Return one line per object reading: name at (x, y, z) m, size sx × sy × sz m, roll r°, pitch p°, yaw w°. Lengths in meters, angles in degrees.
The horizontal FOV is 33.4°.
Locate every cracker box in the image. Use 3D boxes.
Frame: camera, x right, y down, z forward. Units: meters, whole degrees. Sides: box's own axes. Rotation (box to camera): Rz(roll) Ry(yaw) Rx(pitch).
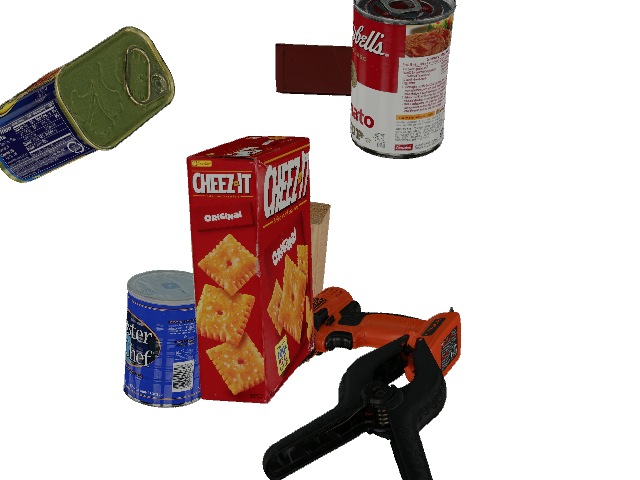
cracker box at (-0.056, 0.019, 0.967) m, size 0.072 × 0.214 × 0.164 m, roll 2°, pitch 12°, yaw 15°

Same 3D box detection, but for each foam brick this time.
foam brick at (-0.006, -0.179, 1.118) m, size 0.078 × 0.051 × 0.053 m, roll 1°, pitch 11°, yaw -10°

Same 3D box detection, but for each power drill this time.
power drill at (0.040, 0.107, 1.116) m, size 0.188 × 0.057 × 0.184 m, roll 9°, pitch 25°, yaw 26°

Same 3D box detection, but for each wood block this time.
wood block at (-0.044, 0.053, 1.496) m, size 0.090 × 0.206 × 0.090 m, roll 8°, pitch 22°, yaw 6°

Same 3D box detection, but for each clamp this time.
clamp at (0.051, 0.127, 0.759) m, size 0.120 × 0.039 × 0.171 m, roll 19°, pitch 41°, yaw 25°

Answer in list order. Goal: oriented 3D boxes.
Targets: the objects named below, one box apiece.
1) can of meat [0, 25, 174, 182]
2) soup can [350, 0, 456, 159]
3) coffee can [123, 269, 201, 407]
can of meat at (-0.158, -0.087, 0.693) m, size 0.084 × 0.057 × 0.102 m, roll -18°, pitch 21°, yaw 35°
soup can at (0.055, -0.116, 0.730) m, size 0.068 × 0.102 × 0.068 m, roll 0°, pitch 34°, yaw 0°
coffee can at (-0.187, 0.119, 1.307) m, size 0.103 × 0.140 × 0.103 m, roll 5°, pitch 18°, yaw -2°
